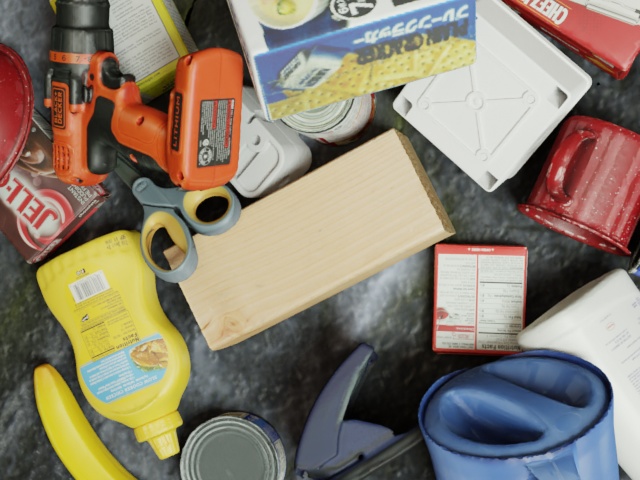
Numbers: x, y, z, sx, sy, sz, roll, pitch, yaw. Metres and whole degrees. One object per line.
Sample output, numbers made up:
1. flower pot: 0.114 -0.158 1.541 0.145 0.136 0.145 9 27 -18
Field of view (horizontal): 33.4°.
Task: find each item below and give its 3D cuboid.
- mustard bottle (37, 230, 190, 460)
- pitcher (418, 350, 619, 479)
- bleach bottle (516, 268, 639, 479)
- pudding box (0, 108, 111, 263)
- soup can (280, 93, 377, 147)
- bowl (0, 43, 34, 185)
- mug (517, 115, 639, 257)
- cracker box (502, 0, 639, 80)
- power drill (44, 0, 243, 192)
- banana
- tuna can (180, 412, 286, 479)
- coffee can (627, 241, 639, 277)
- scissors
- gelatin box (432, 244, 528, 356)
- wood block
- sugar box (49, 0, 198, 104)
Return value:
1. mustard bottle: -0.163 0.094 0.906 0.096 0.058 0.191 -24 85 10
2. pitcher: 0.159 0.215 0.760 0.145 0.149 0.243 3 118 36
3. bleach bottle: 0.258 0.149 0.799 0.251 0.102 0.068 57 144 6
4. pudding box: -0.253 -0.050 0.935 0.090 0.039 0.113 -43 81 10
5. soup can: 0.004 -0.112 0.849 0.068 0.102 0.068 0 90 12
6. bowl: -0.324 -0.106 0.914 0.162 0.055 0.162 -9 71 26
7. mug: 0.203 -0.046 0.804 0.093 0.117 0.081 24 89 40
8. cracker box: 0.227 -0.257 0.819 0.164 0.072 0.214 36 98 11
9. power drill: -0.142 -0.121 0.825 0.188 0.057 0.184 17 112 40
10. banana: -0.184 0.190 0.919 0.198 0.037 0.070 39 107 14
11. tuna can: -0.072 0.189 0.899 0.086 0.033 0.086 0 90 12
12. coffee can: 0.314 0.011 0.783 0.140 0.102 0.103 28 95 11
13. scissors: -0.124 -0.046 0.869 0.096 0.016 0.202 -31 47 5
14. gelatin box: 0.129 0.048 0.858 0.073 0.030 0.089 1 87 12
15. wood block: -0.005 0.001 0.858 0.206 0.090 0.091 -28 84 11
16. sugar box: -0.179 -0.205 0.918 0.093 0.048 0.176 -28 81 13
